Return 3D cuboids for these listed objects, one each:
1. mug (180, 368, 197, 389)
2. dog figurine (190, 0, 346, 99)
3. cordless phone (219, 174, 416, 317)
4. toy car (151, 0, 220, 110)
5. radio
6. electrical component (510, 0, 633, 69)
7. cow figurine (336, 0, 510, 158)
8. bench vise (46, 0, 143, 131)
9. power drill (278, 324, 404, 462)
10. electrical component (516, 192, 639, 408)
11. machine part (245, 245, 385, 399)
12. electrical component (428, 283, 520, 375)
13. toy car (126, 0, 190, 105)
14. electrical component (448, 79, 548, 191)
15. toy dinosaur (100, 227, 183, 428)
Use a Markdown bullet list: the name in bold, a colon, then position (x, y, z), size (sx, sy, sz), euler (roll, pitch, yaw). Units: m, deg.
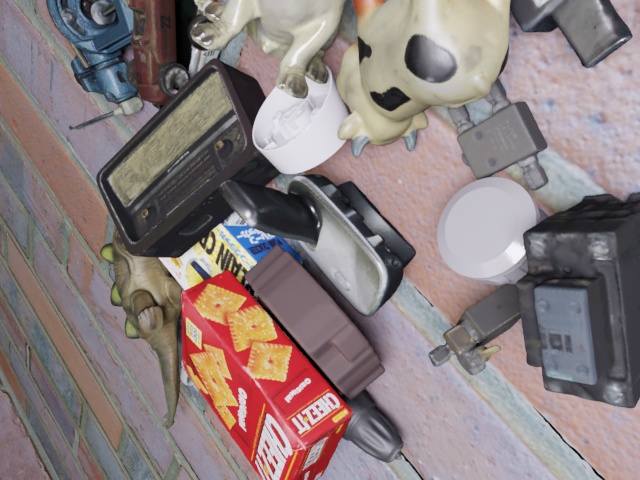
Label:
- **mug**: position (-0.151, 0.162, 0.778), size (0.081, 0.109, 0.107), euler (30, 113, 41)
- **dog figurine**: position (-0.005, -0.231, 0.423), size (0.190, 0.121, 0.172), euler (-58, 19, 28)
- **cordless phone**: position (-0.001, -0.001, 0.482), size (0.088, 0.184, 0.147), euler (-46, 69, 15)
- **toy car**: position (-0.164, -0.216, 0.668), size (0.074, 0.056, 0.201), euler (45, 131, 27)
- **radio**: position (-0.151, -0.083, 0.627), size (0.229, 0.073, 0.131), euler (-36, 70, 25)
- **electrical component**: position (0.163, -0.171, 0.349), size (0.119, 0.048, 0.075), euler (59, 138, 10)
- **cow figurine**: position (0.068, -0.130, 0.416), size (0.195, 0.085, 0.127), euler (-158, 61, -69)
- **bench vise**: position (-0.288, -0.277, 0.729), size (0.241, 0.129, 0.223), euler (6, 113, 49)
- **power drill**: position (-0.014, 0.234, 0.679), size (0.232, 0.086, 0.207), euler (42, 136, 29)
- **electrical component**: position (0.182, 0.037, 0.351), size (0.058, 0.134, 0.114), euler (-3, 106, 47)
- **machine part**: position (-0.007, 0.088, 0.564), size (0.179, 0.056, 0.179), euler (48, 171, 10)
- **electrical component**: position (0.144, 0.072, 0.439), size (0.045, 0.102, 0.078), euler (54, 159, 25)
- **toy car**: position (-0.190, -0.254, 0.603), size (0.089, 0.053, 0.201), euler (27, 123, 41)
- **electrical component**: position (0.142, -0.077, 0.429), size (0.063, 0.021, 0.094), euler (-30, 84, 48)
- **toy dinosaur**: position (-0.278, 0.095, 0.886), size (0.199, 0.105, 0.471), euler (-9, 90, 55)
